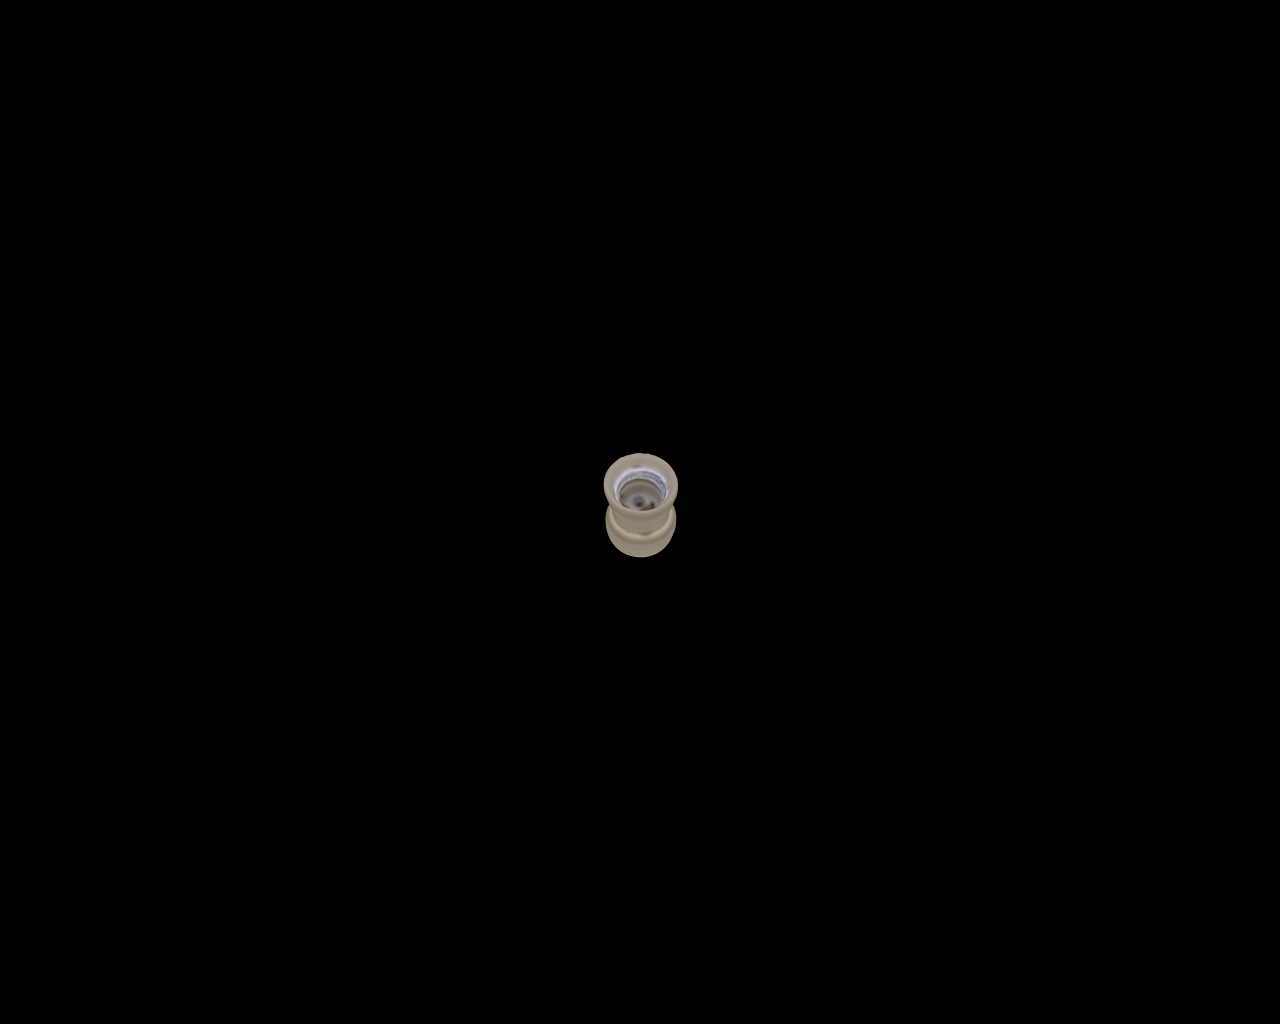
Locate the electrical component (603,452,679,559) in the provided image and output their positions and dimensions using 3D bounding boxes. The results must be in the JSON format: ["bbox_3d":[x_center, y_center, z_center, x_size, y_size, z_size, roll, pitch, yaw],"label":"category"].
[{"bbox_3d":[0.001,-0.003,0.650,0.045,0.045,0.055,0,-33,0],"label":"electrical component"}]
